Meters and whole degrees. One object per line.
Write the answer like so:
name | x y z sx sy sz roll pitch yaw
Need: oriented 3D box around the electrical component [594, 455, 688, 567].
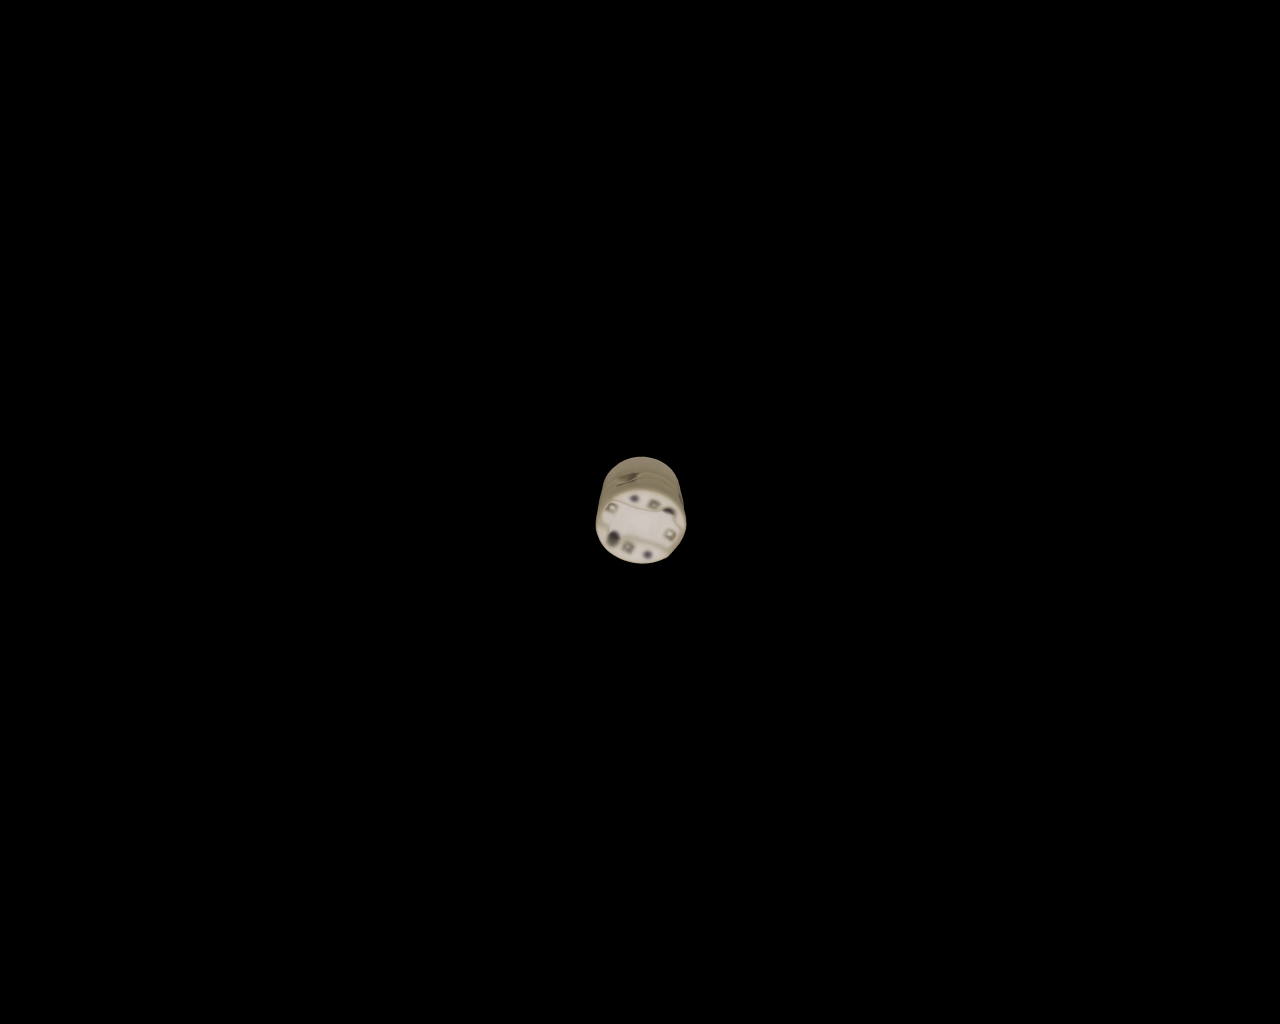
electrical component | 0.001 -0.003 0.650 0.055 0.055 0.047 0 30 0
